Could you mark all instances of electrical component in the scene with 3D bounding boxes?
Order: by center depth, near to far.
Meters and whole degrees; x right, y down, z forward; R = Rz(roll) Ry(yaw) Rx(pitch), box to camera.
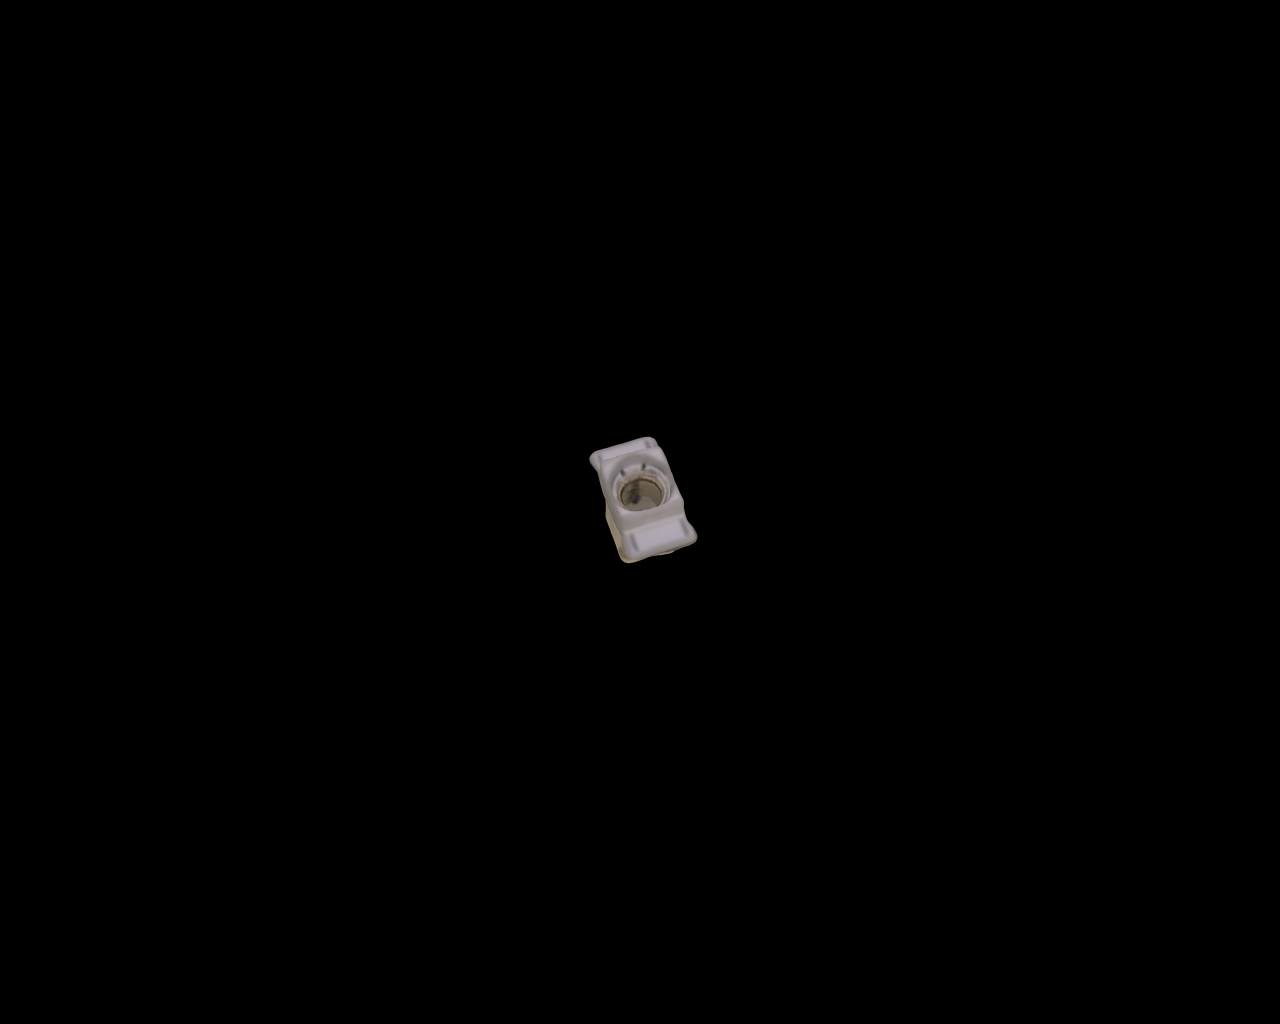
[{"bbox_3d":[0.001,-0.003,0.650,0.042,0.081,0.063,-15,-32,-9],"label":"electrical component"}]
